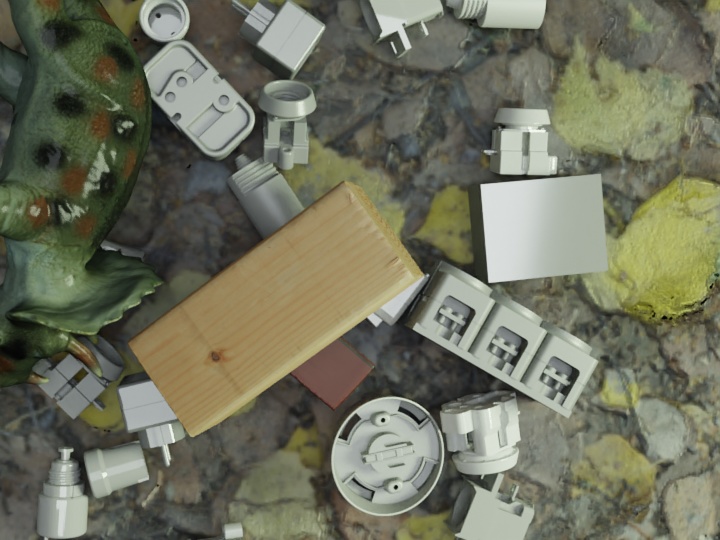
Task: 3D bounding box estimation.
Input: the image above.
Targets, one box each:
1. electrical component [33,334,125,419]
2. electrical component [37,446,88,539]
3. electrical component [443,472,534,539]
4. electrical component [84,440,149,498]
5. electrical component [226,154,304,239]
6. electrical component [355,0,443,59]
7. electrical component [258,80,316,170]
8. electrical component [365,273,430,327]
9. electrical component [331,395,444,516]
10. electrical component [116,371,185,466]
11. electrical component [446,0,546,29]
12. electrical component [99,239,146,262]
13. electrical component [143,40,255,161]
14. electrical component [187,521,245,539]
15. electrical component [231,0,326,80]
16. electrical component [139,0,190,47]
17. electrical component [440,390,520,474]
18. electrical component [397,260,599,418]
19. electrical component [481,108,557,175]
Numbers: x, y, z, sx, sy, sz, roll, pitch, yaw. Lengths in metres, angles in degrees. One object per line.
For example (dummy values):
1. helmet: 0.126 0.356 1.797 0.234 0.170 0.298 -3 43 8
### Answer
1. electrical component: -0.229 0.085 0.890 0.055 0.048 0.066 -44 96 4
2. electrical component: -0.246 0.186 0.893 0.040 0.040 0.078 3 91 -7
3. electrical component: 0.114 0.215 0.939 0.064 0.042 0.081 22 89 -9
4. electrical component: -0.203 0.165 0.899 0.046 0.040 0.040 -15 94 -12
5. electrical component: -0.079 -0.061 0.905 0.043 0.043 0.081 -34 96 -5
6. electrical component: 0.033 -0.226 0.916 0.064 0.042 0.081 -24 95 -10
7. electrical component: -0.061 -0.124 0.893 0.048 0.066 0.055 1 125 -7
8. electrical component: 0.000 0.000 0.908 0.096 0.062 0.061 38 87 -7
9. electrical component: 0.021 0.154 0.914 0.099 0.064 0.099 0 92 -7
10. electrical component: -0.167 0.123 0.888 0.047 0.066 0.076 -13 93 -7
11. electrical component: 0.114 -0.230 0.925 0.081 0.043 0.043 0 92 -7
12. electrical component: -0.226 0.011 0.888 0.077 0.043 0.079 18 89 -8
13. electrical component: -0.134 -0.138 0.887 0.054 0.059 0.095 -44 96 -4
14. electrical component: -0.126 0.249 0.908 0.055 0.048 0.066 -5 92 -15
15. electrical component: -0.075 -0.200 0.890 0.077 0.066 0.047 35 87 -7
16. electrical component: -0.161 -0.204 0.888 0.040 0.046 0.040 0 92 -8
17. electrical component: 0.106 0.141 0.925 0.078 0.058 0.057 -13 98 -43
18. electrical component: 0.116 0.056 0.910 0.150 0.089 0.061 30 88 -7
19. electrical component: 0.139 -0.112 0.931 0.066 0.048 0.055 1 99 -7
